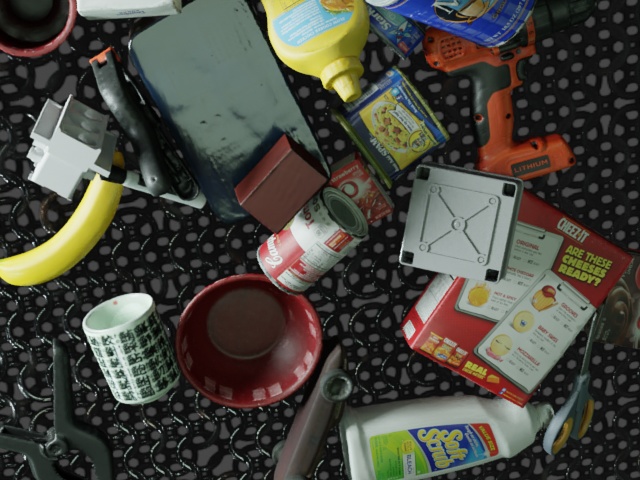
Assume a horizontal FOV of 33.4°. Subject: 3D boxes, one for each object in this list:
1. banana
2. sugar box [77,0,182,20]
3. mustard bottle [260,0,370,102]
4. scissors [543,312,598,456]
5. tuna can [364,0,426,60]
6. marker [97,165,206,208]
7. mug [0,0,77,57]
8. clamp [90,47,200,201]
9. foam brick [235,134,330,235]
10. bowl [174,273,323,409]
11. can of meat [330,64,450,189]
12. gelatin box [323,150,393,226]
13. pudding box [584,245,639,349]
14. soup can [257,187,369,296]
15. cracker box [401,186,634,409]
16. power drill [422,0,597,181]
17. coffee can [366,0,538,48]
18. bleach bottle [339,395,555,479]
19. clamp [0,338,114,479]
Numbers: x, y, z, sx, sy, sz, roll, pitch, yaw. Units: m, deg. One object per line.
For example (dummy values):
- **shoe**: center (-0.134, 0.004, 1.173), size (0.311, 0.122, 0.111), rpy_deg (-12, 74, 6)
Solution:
- **banana**: center (-0.266, -0.010, 1.116), size (0.198, 0.037, 0.069), rpy_deg (-38, 111, 6)
- **sugar box**: center (-0.180, -0.296, 0.985), size (0.093, 0.048, 0.176), rpy_deg (-4, 88, 3)
- **mustard bottle**: center (-0.006, -0.216, 1.014), size (0.096, 0.058, 0.192), rpy_deg (-26, 75, 6)
- **scissors**: center (0.290, 0.176, 1.228), size (0.096, 0.016, 0.202), rpy_deg (-40, 140, -24)
- **tuna can**: center (0.064, -0.220, 1.061), size (0.086, 0.086, 0.034), rpy_deg (40, 99, -19)
- **marker**: center (-0.174, -0.056, 1.104), size (0.120, 0.020, 0.020), rpy_deg (16, 108, -32)
- **mug**: center (-0.285, -0.233, 1.007), size (0.117, 0.081, 0.093), rpy_deg (29, 103, -18)
- **clamp**: center (-0.174, -0.109, 1.066), size (0.039, 0.120, 0.171), rpy_deg (-26, 77, 2)
- **foam brick**: center (-0.038, -0.054, 1.048), size (0.051, 0.053, 0.078), rpy_deg (40, 101, -21)
- **bowl**: center (-0.079, 0.103, 1.175), size (0.162, 0.055, 0.162), rpy_deg (-3, 110, -7)
- **can of meat**: center (0.074, -0.120, 1.115), size (0.084, 0.057, 0.102), rpy_deg (-37, 112, 4)
- **gelatin box**: center (0.022, -0.042, 1.142), size (0.089, 0.030, 0.073), rpy_deg (-30, 113, 17)
- **pudding box**: center (0.366, 0.068, 1.236), size (0.090, 0.039, 0.113), rpy_deg (11, 108, -12)
- **soup can**: center (-0.007, 0.001, 1.111), size (0.068, 0.068, 0.102), rpy_deg (39, 117, -19)
- **cracker box**: center (0.216, 0.059, 1.195), size (0.164, 0.072, 0.214), rpy_deg (29, 103, -18)
- **power drill**: center (0.213, -0.161, 1.121), size (0.184, 0.057, 0.187), rpy_deg (-16, 109, 2)
- **coffee can**: center (0.120, -0.248, 0.995), size (0.140, 0.103, 0.103), rpy_deg (13, 109, -33)
- **bleach bottle**: center (0.152, 0.222, 1.251), size (0.250, 0.068, 0.102), rpy_deg (-11, 112, -7)
- **clamp**: center (-0.292, 0.217, 1.196), size (0.164, 0.036, 0.210), rpy_deg (-40, 112, 7)
